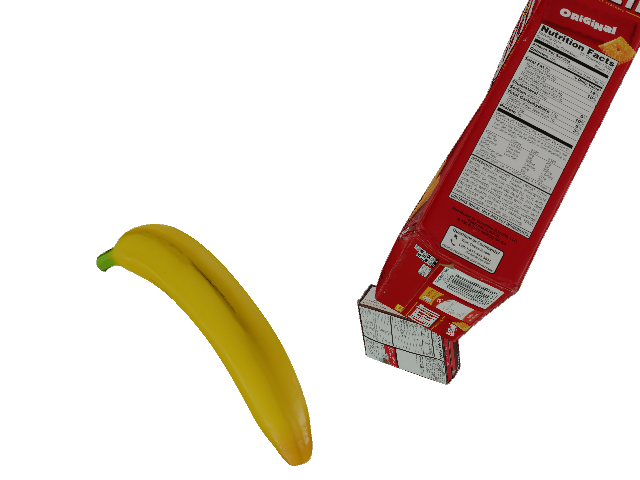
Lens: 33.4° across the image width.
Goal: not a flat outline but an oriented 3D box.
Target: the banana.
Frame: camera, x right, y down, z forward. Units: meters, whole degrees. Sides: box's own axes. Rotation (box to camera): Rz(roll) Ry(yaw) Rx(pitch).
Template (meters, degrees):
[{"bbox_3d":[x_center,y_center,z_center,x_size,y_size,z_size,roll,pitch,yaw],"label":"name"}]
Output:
[{"bbox_3d":[-0.065,0.049,0.654,0.037,0.070,0.198,-29,62,-35],"label":"banana"}]

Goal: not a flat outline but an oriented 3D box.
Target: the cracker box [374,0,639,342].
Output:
[{"bbox_3d":[0.117,-0.055,0.660,0.072,0.213,0.164,28,-15,4],"label":"cracker box"}]

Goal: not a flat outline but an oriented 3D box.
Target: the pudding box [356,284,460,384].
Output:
[{"bbox_3d":[0.101,0.106,1.211,0.114,0.090,0.039,15,45,28],"label":"pudding box"}]
